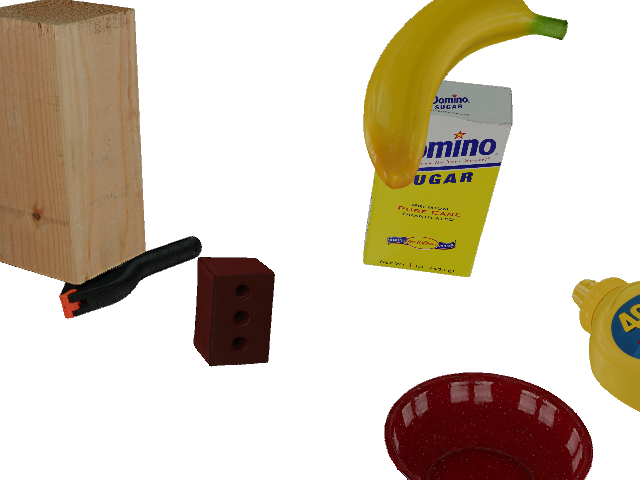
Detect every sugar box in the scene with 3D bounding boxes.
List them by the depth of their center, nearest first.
[{"bbox_3d":[0.087,-0.045,0.831,0.093,0.048,0.176,6,-38,2],"label":"sugar box"}]

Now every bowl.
[{"bbox_3d":[0.130,0.174,0.846,0.162,0.055,0.162,0,32,0],"label":"bowl"}]

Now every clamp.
[{"bbox_3d":[-0.213,0.033,1.175,0.120,0.039,0.171,-4,27,29],"label":"clamp"}]

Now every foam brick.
[{"bbox_3d":[-0.071,0.057,0.873,0.052,0.078,0.051,-1,14,-21],"label":"foam brick"}]

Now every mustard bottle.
[{"bbox_3d":[0.218,0.072,0.633,0.096,0.058,0.192,-20,32,-20],"label":"mustard bottle"}]

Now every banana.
[{"bbox_3d":[0.070,-0.099,0.599,0.070,0.037,0.197,29,50,22],"label":"banana"}]

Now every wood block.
[{"bbox_3d":[-0.206,-0.082,0.859,0.091,0.206,0.090,14,25,27],"label":"wood block"}]
